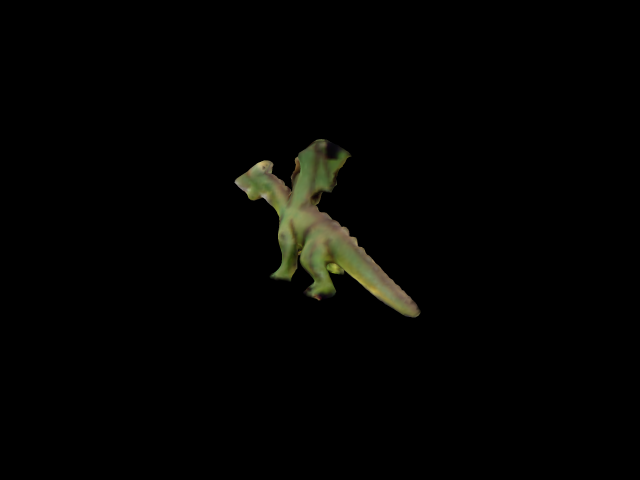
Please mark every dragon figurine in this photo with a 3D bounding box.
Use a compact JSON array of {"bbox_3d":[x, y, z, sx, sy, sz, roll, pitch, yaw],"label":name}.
[{"bbox_3d":[0.003,-0.043,0.850,0.412,0.239,0.123,16,23,40],"label":"dragon figurine"}]
